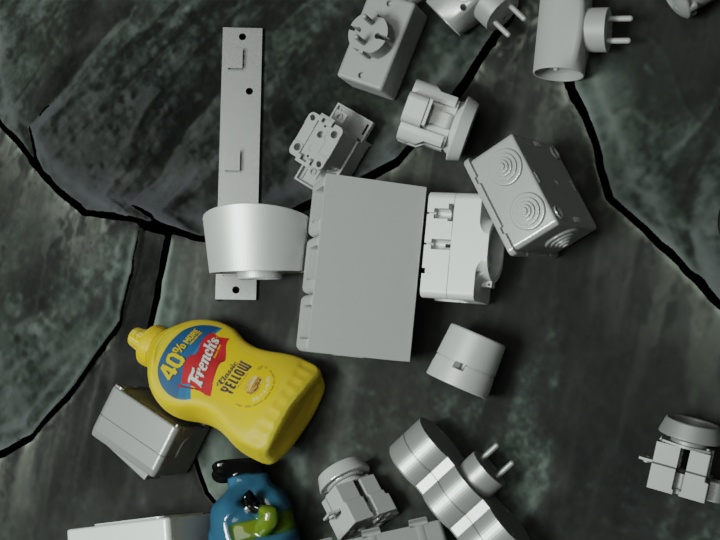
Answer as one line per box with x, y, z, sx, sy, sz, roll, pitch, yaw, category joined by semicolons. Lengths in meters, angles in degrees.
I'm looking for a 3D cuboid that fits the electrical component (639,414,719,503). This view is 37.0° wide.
0.251;0.143;0.830;0.066;0.048;0.055;13;95;23;electrical component

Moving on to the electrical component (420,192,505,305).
0.089;-0.018;0.914;0.056;0.050;0.089;4;85;23;electrical component

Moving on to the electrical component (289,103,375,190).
-0.028;-0.110;0.968;0.042;0.064;0.081;32;96;23;electrical component

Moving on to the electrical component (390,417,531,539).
0.094;0.174;0.886;0.074;0.052;0.138;-45;69;11;electrical component

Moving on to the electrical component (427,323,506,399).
0.090;0.075;0.900;0.055;0.055;0.047;23;88;23;electrical component

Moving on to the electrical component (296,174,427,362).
0.000;0.000;0.928;0.089;0.062;0.150;7;85;-13;electrical component

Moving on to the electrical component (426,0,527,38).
0.111;-0.236;0.937;0.077;0.044;0.079;-45;70;11;electrical component

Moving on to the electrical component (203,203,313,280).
-0.091;-0.024;0.963;0.099;0.099;0.064;-2;88;22;electrical component

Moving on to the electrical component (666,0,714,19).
0.277;-0.237;0.870;0.062;0.048;0.048;-29;73;9;electrical component

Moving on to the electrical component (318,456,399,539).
-0.006;0.194;0.924;0.055;0.066;0.048;60;141;26;electrical component

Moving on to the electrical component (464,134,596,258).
0.141;-0.060;0.874;0.048;0.100;0.099;-33;72;29;electrical component

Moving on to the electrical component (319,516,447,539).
0.016;0.250;0.879;0.121;0.078;0.063;-11;47;-5;electrical component

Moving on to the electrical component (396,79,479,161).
0.068;-0.128;0.928;0.057;0.078;0.058;20;93;4;electrical component

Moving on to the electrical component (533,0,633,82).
0.188;-0.201;0.901;0.079;0.043;0.077;4;85;23;electrical component

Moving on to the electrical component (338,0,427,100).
0.014;-0.205;0.956;0.047;0.076;0.083;23;92;23;electrical component

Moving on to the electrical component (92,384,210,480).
-0.202;0.149;1.005;0.096;0.062;0.061;29;94;23;electrical component

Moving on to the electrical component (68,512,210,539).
-0.186;0.250;0.961;0.109;0.109;0.056;-11;77;21;electrical component
